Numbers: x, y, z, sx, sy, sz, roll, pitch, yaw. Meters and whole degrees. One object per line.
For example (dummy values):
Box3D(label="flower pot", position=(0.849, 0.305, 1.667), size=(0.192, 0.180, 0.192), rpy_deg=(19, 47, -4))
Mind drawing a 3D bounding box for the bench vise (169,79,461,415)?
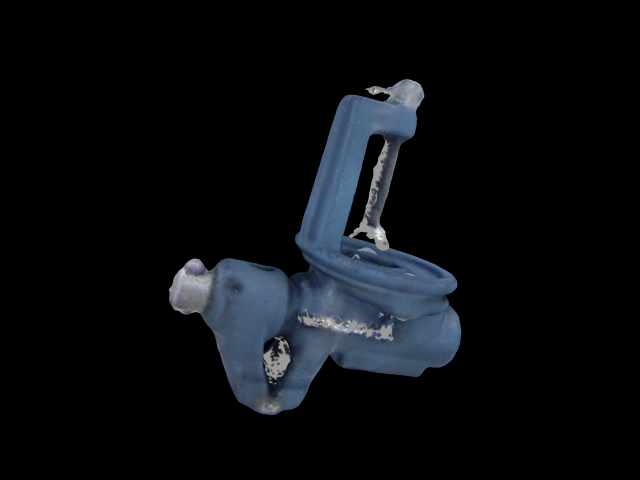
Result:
Box3D(label="bench vise", position=(0.011, 0.004, 0.391), size=(0.208, 0.220, 0.121), rpy_deg=(-11, 18, -35))
